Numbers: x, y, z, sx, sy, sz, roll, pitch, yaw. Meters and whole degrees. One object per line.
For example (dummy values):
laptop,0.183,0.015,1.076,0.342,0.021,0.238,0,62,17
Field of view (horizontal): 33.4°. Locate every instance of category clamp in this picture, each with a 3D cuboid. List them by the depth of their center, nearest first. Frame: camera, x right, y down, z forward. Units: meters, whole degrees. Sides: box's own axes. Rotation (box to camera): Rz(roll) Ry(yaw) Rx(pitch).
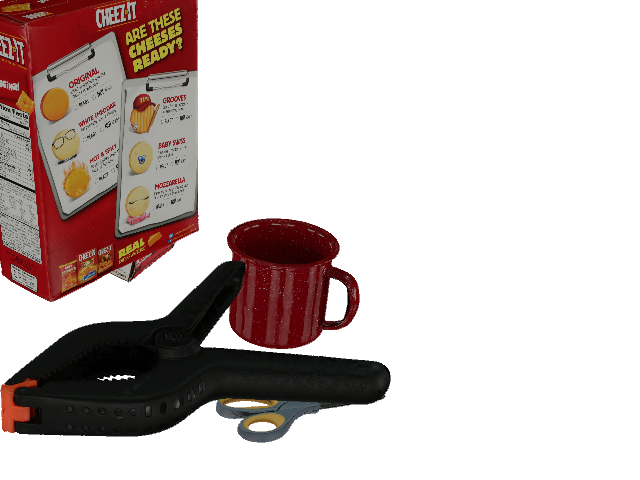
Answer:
clamp,-0.087,0.065,0.624,0.209,0.036,0.165,-9,28,-29

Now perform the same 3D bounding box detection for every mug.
mug,-0.023,0.040,0.887,0.117,0.081,0.093,14,26,17

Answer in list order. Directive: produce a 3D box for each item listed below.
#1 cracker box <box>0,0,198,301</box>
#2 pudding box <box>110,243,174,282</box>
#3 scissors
cracker box,-0.171,-0.084,0.814,0.072,0.214,0.163,21,32,32
pudding box,-0.205,-0.012,1.022,0.113,0.039,0.090,23,27,12
scissors,-0.015,0.194,1.190,0.201,0.016,0.096,3,23,-12
